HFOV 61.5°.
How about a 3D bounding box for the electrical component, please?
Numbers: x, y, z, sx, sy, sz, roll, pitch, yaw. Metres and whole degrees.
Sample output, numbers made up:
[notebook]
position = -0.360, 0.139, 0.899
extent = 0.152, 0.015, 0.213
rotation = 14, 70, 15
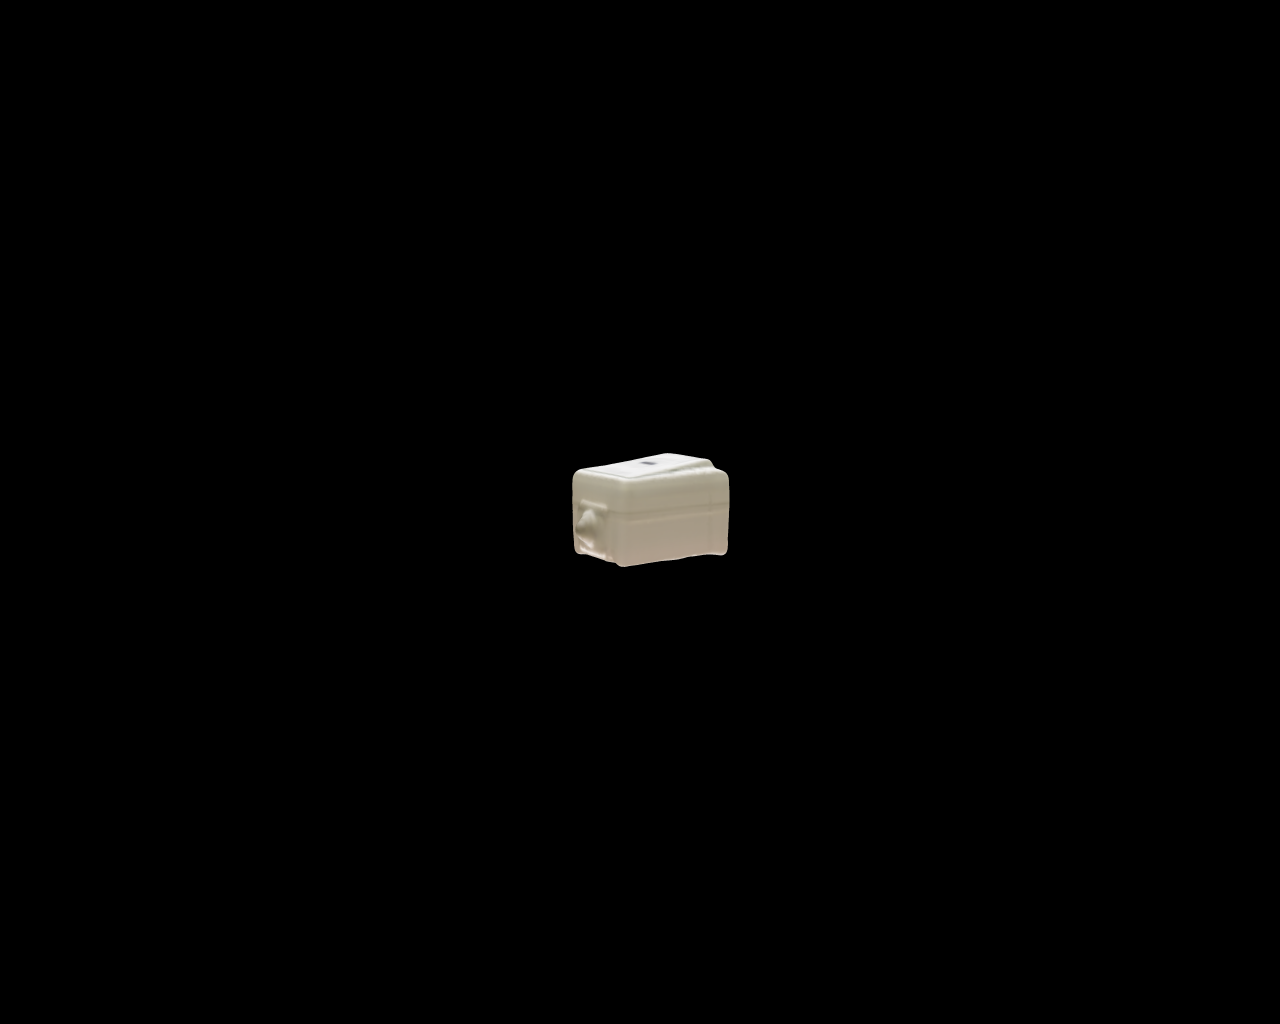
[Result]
[electrical component]
position = 0.001, -0.003, 0.650
extent = 0.096, 0.061, 0.062
rotation = -6, 11, -32
